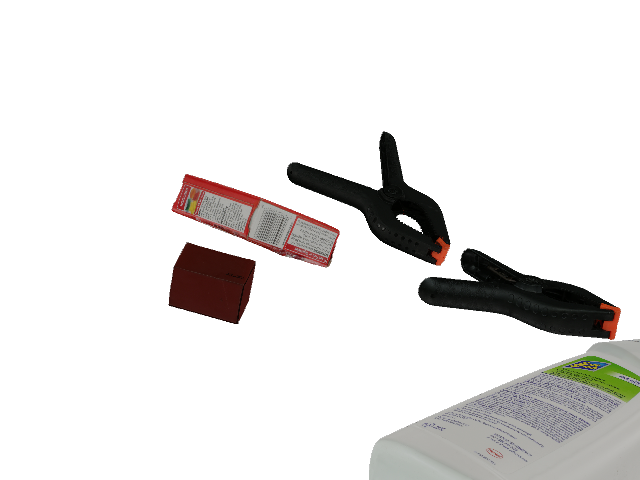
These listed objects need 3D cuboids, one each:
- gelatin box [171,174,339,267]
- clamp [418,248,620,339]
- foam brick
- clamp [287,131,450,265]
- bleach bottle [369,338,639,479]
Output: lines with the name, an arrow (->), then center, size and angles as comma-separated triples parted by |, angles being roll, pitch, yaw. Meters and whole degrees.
gelatin box -> -0.042, -0.012, 0.709 | 0.073, 0.030, 0.089 | 20, -1, 39
clamp -> 0.183, 0.047, 0.960 | 0.171, 0.039, 0.120 | 15, 27, 15
foam brick -> -0.114, 0.045, 1.116 | 0.078, 0.051, 0.053 | 16, 31, 4
clamp -> 0.070, -0.046, 1.262 | 0.164, 0.036, 0.210 | -16, 52, -29
bleach bottle -> 0.148, 0.108, 0.595 | 0.250, 0.068, 0.103 | -17, 26, -38
